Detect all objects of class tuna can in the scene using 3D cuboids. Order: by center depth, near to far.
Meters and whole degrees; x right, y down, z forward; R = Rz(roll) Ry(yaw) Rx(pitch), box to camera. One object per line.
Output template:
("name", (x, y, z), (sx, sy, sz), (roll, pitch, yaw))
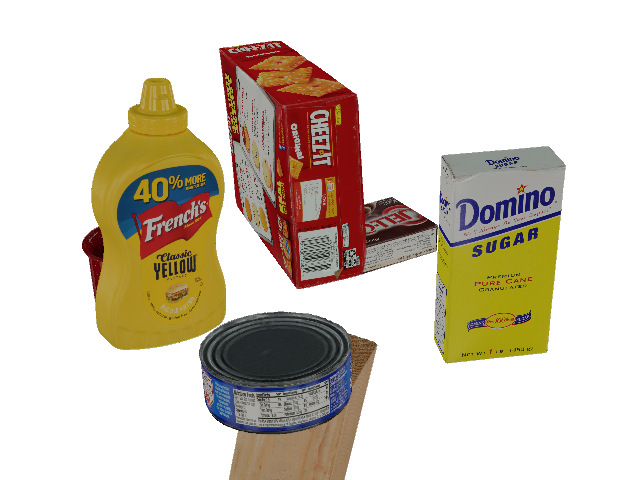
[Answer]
("tuna can", (-0.024, 0.074, 0.603), (0.086, 0.034, 0.086), (-3, 22, 1))

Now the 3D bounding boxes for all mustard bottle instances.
("mustard bottle", (-0.115, -0.021, 0.764), (0.096, 0.192, 0.058), (-12, 26, -30))

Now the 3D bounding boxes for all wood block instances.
("wood block", (-0.023, 0.183, 0.942), (0.090, 0.206, 0.090), (17, 23, 11))

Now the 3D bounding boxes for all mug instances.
("mug", (-0.224, 0.030, 1.200), (0.117, 0.081, 0.093), (24, 39, 35))

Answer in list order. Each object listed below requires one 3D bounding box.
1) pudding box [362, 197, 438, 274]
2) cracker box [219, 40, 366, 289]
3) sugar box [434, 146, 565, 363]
("pudding box", (0.059, -0.006, 1.179), (0.113, 0.039, 0.090), (-18, 30, -25))
("cracker box", (-0.027, -0.077, 0.959), (0.072, 0.164, 0.214), (-11, 25, -15))
("sugar box", (0.144, 0.014, 0.876), (0.093, 0.176, 0.048), (-6, 31, -7))
